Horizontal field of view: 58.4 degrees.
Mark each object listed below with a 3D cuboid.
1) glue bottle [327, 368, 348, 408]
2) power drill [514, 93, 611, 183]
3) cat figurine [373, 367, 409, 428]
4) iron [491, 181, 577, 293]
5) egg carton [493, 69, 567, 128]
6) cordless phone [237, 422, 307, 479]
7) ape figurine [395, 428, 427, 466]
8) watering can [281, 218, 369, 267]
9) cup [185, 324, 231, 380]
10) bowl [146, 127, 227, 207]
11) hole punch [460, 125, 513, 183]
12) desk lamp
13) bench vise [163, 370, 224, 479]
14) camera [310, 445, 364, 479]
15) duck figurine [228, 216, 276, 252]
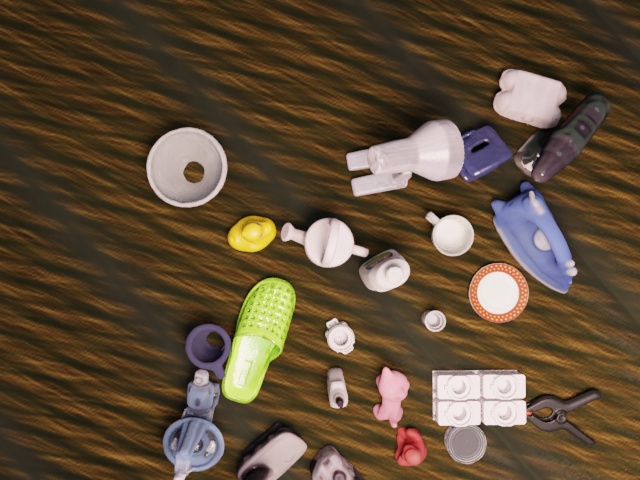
[{"bbox_3d":[0.036,0.311,1.157,0.037,0.173,0.078,-6,88,-2],"label":"glue bottle"},{"bbox_3d":[0.482,-0.191,1.173,0.075,0.208,0.230,42,87,0],"label":"power drill"},{"bbox_3d":[0.151,0.324,1.188,0.067,0.117,0.128,2,88,-1],"label":"cat figurine"},{"bbox_3d":[0.475,0.003,1.199,0.118,0.141,0.258,-32,89,-3],"label":"iron"},{"bbox_3d":[0.456,-0.306,1.246,0.150,0.069,0.107,15,87,-1],"label":"egg carton"},{"bbox_3d":[-0.100,0.453,1.141,0.147,0.185,0.094,-44,89,-3],"label":"cordless phone"},{"bbox_3d":[0.191,0.442,1.198,0.076,0.092,0.078,42,87,0],"label":"ape figurine"},{"bbox_3d":[0.010,0.006,1.157,0.173,0.194,0.101,-8,88,-2],"label":"watering can"},{"bbox_3d":[-0.220,0.227,1.191,0.091,0.095,0.118,-24,89,-2],"label":"cup"},{"bbox_3d":[-0.275,-0.148,1.213,0.167,0.074,0.167,0,88,-2],"label":"bowl"},{"bbox_3d":[0.338,-0.188,1.227,0.108,0.091,0.101,-30,89,-3],"label":"hole punch"},{"bbox_3d":[0.167,-0.160,1.159,0.203,0.213,0.118,-12,88,-2],"label":"desk lamp"},{"bbox_3d":[-0.258,0.370,1.122,0.121,0.219,0.207,-12,88,-2],"label":"bench vise"},{"bbox_3d":[0.023,0.529,1.185,0.137,0.100,0.143,-42,90,-3],"label":"camera"},{"bbox_3d":[-0.146,-0.014,1.206,0.104,0.086,0.077,-16,88,-2],"label":"duck figurine"}]
